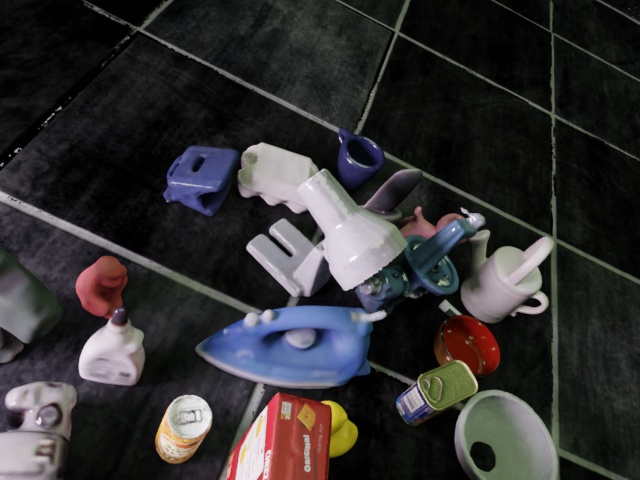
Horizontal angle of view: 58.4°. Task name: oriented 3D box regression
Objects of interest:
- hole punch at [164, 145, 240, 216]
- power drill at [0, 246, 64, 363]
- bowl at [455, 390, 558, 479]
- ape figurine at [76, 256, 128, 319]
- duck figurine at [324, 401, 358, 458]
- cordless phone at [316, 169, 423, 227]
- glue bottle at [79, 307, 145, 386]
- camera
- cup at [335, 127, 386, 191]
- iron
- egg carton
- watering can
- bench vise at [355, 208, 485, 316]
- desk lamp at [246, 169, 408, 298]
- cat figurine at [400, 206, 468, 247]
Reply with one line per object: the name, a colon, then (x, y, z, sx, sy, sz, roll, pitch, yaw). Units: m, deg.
hole punch: (-0.197, -0.110, 0.956, 0.101, 0.091, 0.109, 24, 48, -7)
power drill: (-0.401, 0.054, 0.654, 0.229, 0.208, 0.076, 33, 48, 1)
bowl: (0.267, 0.318, 0.865, 0.168, 0.074, 0.167, 13, 51, -16)
ape figurine: (-0.292, 0.057, 0.782, 0.076, 0.092, 0.078, 36, 48, 4)
duck figurine: (0.009, 0.252, 0.784, 0.105, 0.086, 0.077, 18, 49, -12)
cordless phone: (0.086, -0.066, 0.996, 0.148, 0.185, 0.094, -10, 60, -31)
glue bottle: (-0.248, 0.126, 0.696, 0.078, 0.173, 0.037, 15, 50, -15)
camera: (-0.345, 0.226, 0.622, 0.137, 0.100, 0.143, 8, 52, -20)
cup: (0.060, -0.150, 1.108, 0.092, 0.095, 0.117, -22, 67, -36)
iron: (-0.035, 0.133, 0.815, 0.259, 0.141, 0.118, 5, 53, -23)
egg carton: (-0.073, -0.111, 1.031, 0.150, 0.069, 0.107, 15, 50, -15)
watering can: (0.335, 0.057, 1.016, 0.173, 0.194, 0.101, 27, 48, -5)
bench vise: (0.170, 0.047, 0.927, 0.121, 0.219, 0.208, 45, 49, 11)
desk lamp: (0.008, 0.003, 0.887, 0.203, 0.213, 0.118, 42, 49, 9)
cat figurine: (0.224, -0.021, 1.074, 0.128, 0.117, 0.067, 28, 48, -4)
